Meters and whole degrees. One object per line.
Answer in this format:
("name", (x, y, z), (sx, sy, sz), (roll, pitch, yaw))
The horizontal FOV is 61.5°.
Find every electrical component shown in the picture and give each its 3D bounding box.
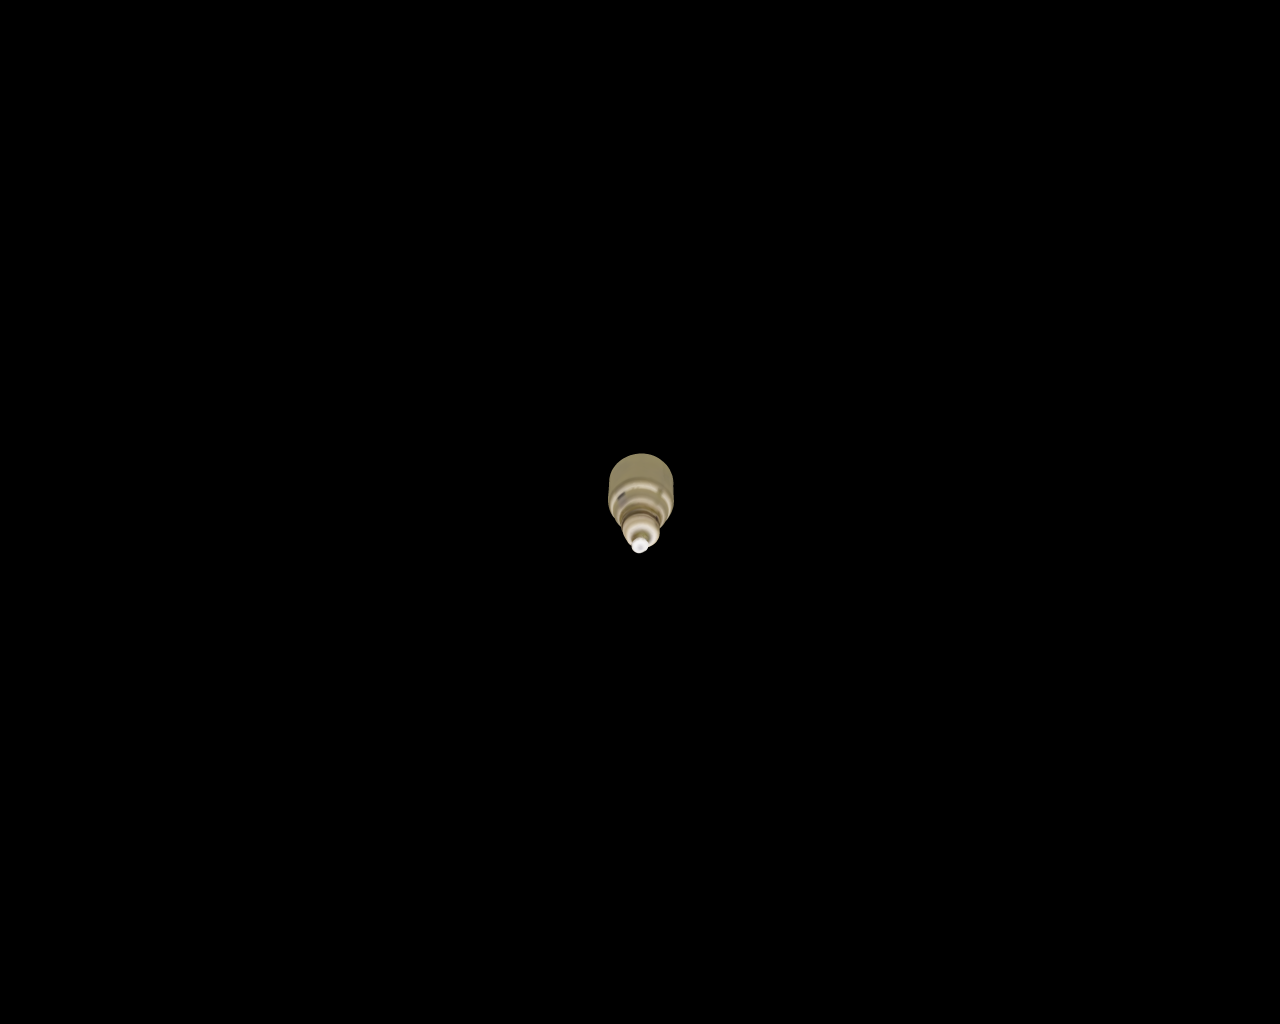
("electrical component", (0.001, -0.003, 0.650), (0.040, 0.040, 0.078), (0, 37, 0))
